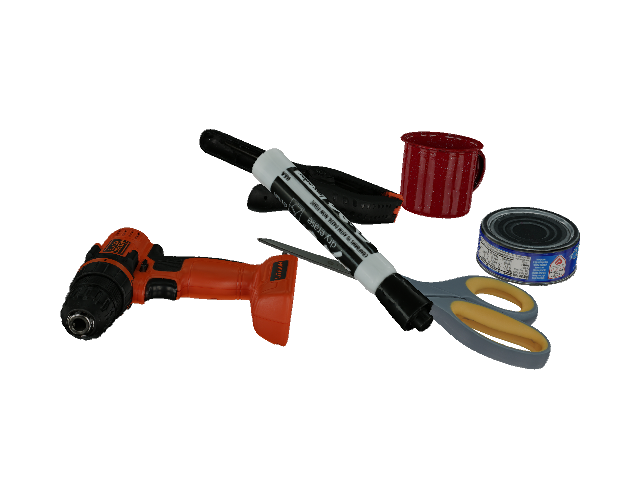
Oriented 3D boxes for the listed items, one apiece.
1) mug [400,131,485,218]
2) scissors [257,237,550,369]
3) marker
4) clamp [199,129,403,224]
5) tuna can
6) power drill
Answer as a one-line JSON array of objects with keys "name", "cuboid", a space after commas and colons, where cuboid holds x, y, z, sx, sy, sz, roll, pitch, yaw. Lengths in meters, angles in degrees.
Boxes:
[{"name": "mug", "cuboid": [0.143, -0.076, 1.218, 0.117, 0.081, 0.093, -10, 23, -38]}, {"name": "scissors", "cuboid": [0.064, 0.027, 0.720, 0.202, 0.016, 0.096, 27, 29, 14]}, {"name": "marker", "cuboid": [0.011, 0.000, 0.518, 0.121, 0.020, 0.020, 46, 22, 24]}, {"name": "clamp", "cuboid": [-0.007, -0.048, 1.041, 0.209, 0.036, 0.165, 15, 20, -22]}, {"name": "tuna can", "cuboid": [0.177, 0.003, 0.912, 0.086, 0.034, 0.086, 1, 28, -1]}, {"name": "power drill", "cuboid": [-0.116, 0.044, 0.915, 0.187, 0.057, 0.184, 9, 21, 0]}]
